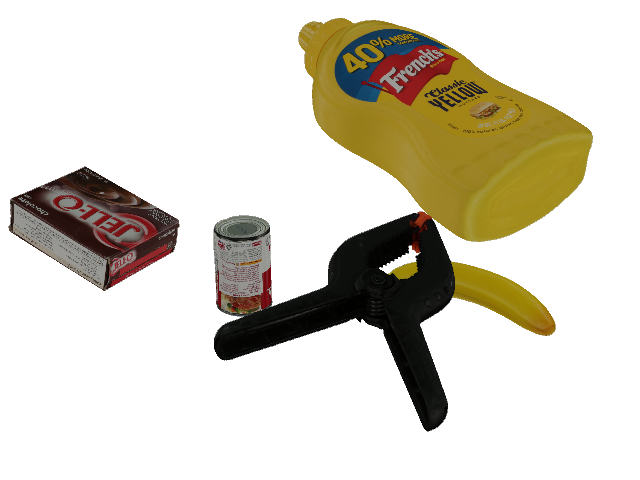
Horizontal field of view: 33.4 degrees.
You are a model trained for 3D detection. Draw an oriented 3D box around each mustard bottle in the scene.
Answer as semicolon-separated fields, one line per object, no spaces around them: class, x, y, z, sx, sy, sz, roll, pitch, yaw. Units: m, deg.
mustard bottle;0.052;-0.077;0.604;0.096;0.058;0.192;-27;49;-28

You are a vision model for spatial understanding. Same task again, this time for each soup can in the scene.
soup can;-0.092;0.029;1.265;0.068;0.102;0.068;0;25;0

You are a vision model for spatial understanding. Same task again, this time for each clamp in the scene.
clamp;0.047;0.048;0.761;0.165;0.036;0.209;22;40;23

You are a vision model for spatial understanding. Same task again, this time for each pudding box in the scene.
pudding box;-0.191;-0.012;0.900;0.114;0.039;0.089;27;33;22

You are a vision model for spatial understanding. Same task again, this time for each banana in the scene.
banana;0.152;0.055;1.101;0.198;0.037;0.069;11;49;24
